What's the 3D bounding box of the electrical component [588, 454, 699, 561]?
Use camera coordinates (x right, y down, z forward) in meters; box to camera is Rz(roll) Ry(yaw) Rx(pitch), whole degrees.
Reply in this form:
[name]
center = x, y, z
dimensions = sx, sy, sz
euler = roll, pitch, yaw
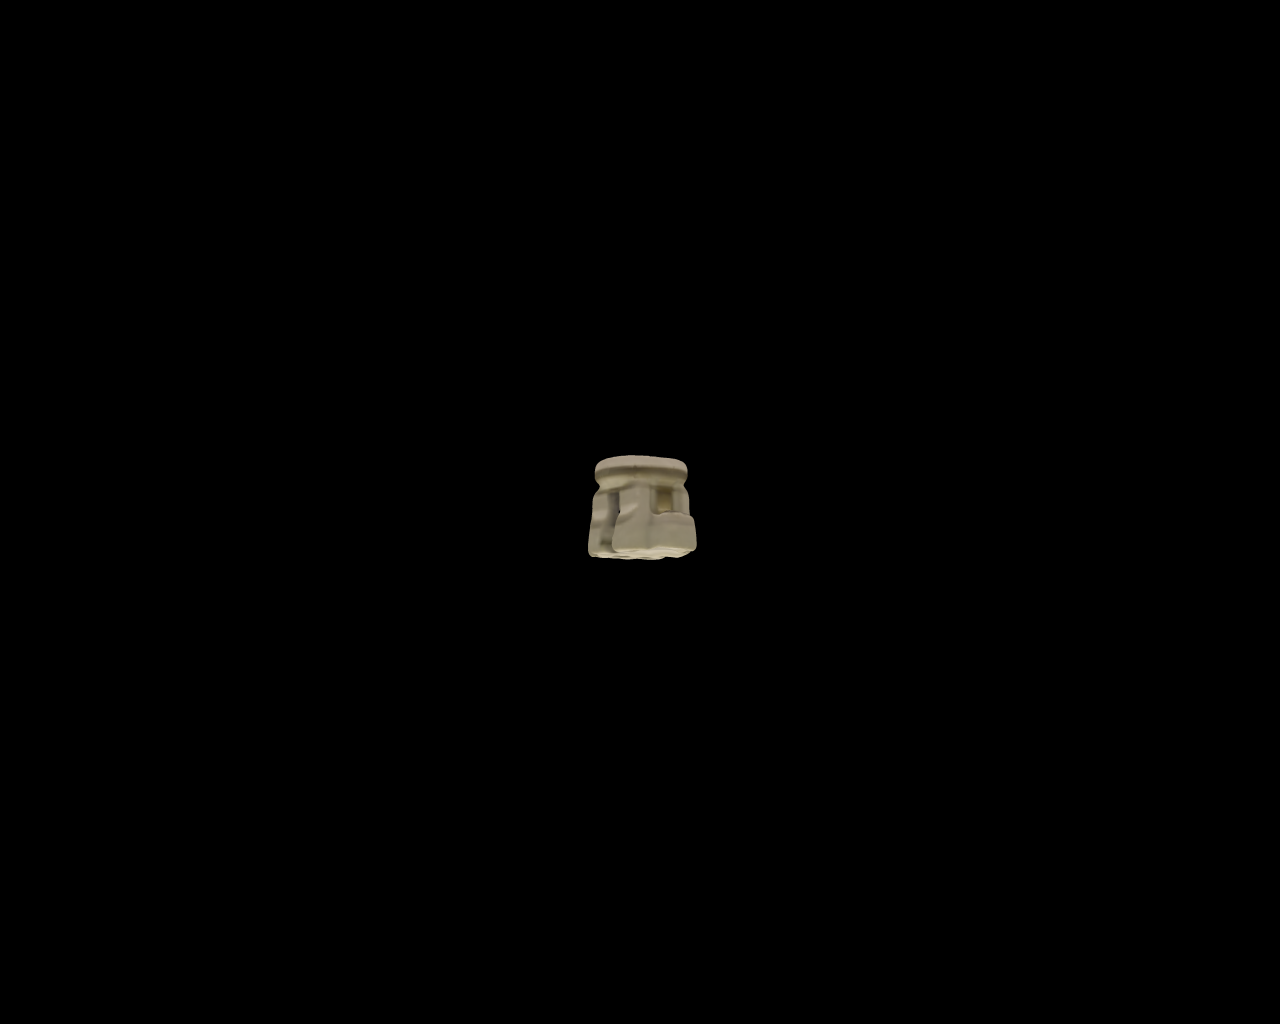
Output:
[electrical component]
center = 0.001, -0.003, 0.650
dimensions = 0.058, 0.057, 0.078
euler = 7, -11, -39
